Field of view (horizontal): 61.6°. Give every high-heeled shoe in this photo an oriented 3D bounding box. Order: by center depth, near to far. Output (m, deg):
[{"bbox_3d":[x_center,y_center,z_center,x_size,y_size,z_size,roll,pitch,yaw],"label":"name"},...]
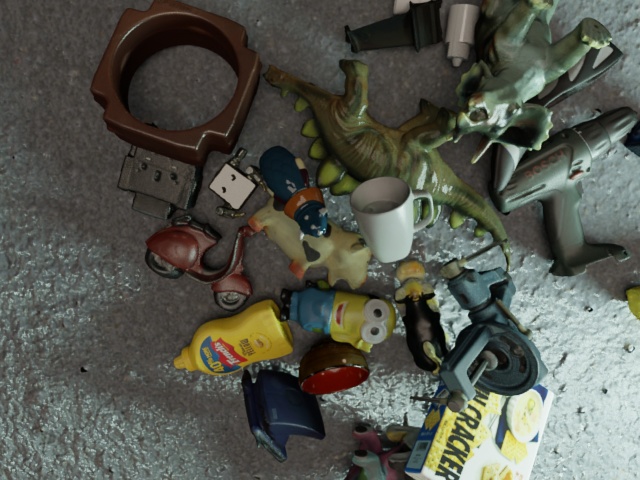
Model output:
[{"bbox_3d":[0.332,-0.176,0.764,0.145,0.086,0.248,13,86,13],"label":"high-heeled shoe"}]

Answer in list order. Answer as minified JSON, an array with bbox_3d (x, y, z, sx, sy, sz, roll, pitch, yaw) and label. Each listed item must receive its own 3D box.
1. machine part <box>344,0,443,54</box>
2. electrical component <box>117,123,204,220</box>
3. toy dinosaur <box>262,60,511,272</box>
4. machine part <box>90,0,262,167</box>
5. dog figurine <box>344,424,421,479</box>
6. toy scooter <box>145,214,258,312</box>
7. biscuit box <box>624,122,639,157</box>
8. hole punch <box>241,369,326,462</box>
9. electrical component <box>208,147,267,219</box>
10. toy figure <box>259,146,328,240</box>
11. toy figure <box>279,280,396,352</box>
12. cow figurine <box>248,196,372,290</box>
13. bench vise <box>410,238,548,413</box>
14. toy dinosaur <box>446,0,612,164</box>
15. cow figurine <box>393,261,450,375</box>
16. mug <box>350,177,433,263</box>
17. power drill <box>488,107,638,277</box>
[{"bbox_3d":[0.105,-0.298,0.769,0.139,0.084,0.039,-6,61,10],"label":"machine part"},{"bbox_3d":[-0.240,-0.101,0.826,0.115,0.058,0.134,18,100,1],"label":"electrical component"},{"bbox_3d":[0.117,-0.115,0.791,0.471,0.105,0.198,29,108,-3],"label":"toy dinosaur"},{"bbox_3d":[-0.197,-0.219,0.760,0.201,0.087,0.201,18,79,0],"label":"machine part"},{"bbox_3d":[0.106,0.422,0.882,0.192,0.108,0.219,1,104,-1],"label":"dog figurine"},{"bbox_3d":[-0.172,0.016,0.836,0.184,0.075,0.135,30,99,-6],"label":"toy scooter"},{"bbox_3d":[0.554,-0.108,0.787,0.203,0.063,0.059,34,98,-4],"label":"biscuit box"},{"bbox_3d":[-0.058,0.265,0.842,0.092,0.142,0.115,-28,128,8],"label":"hole punch"},{"bbox_3d":[-0.129,-0.081,0.830,0.078,0.045,0.102,44,99,-7],"label":"electrical component"},{"bbox_3d":[-0.031,-0.066,0.754,0.154,0.058,0.064,56,139,22],"label":"toy figure"},{"bbox_3d":[0.030,0.111,0.842,0.180,0.089,0.082,8,112,10],"label":"toy figure"},{"bbox_3d":[-0.002,-0.002,0.822,0.127,0.085,0.195,-43,91,10],"label":"cow figurine"},{"bbox_3d":[0.225,0.140,0.753,0.129,0.240,0.223,-21,100,45],"label":"bench vise"},{"bbox_3d":[0.253,-0.265,0.707,0.131,0.405,0.192,22,141,-9],"label":"toy dinosaur"},{"bbox_3d":[0.153,0.118,0.828,0.068,0.098,0.167,-17,99,11],"label":"cow figurine"},{"bbox_3d":[0.101,-0.026,0.740,0.110,0.081,0.107,-18,131,-3],"label":"mug"},{"bbox_3d":[0.384,-0.061,0.795,0.232,0.086,0.207,-23,102,8],"label":"power drill"}]
